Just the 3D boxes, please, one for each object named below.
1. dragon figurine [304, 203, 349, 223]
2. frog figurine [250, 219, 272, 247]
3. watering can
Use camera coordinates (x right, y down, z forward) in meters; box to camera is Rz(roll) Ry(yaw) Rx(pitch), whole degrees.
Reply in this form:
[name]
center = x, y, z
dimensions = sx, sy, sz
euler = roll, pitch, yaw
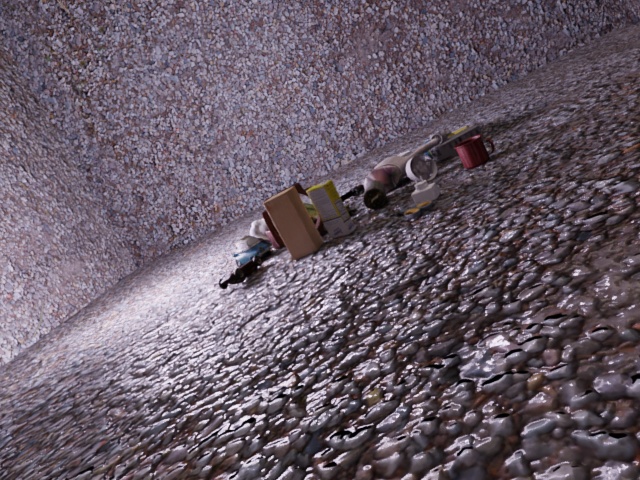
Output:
[dragon figurine]
center = 0.006, -0.101, 2.012
dimensions = 0.242, 0.120, 0.417
euler = 2, 28, 34
[frog figurine]
center = -0.203, -0.056, 2.040
dimensions = 0.137, 0.162, 0.121
euler = 6, -20, 4
[watering can]
center = 0.299, -0.280, 1.986
dimensions = 0.343, 0.103, 0.228
euler = -32, 8, 30
